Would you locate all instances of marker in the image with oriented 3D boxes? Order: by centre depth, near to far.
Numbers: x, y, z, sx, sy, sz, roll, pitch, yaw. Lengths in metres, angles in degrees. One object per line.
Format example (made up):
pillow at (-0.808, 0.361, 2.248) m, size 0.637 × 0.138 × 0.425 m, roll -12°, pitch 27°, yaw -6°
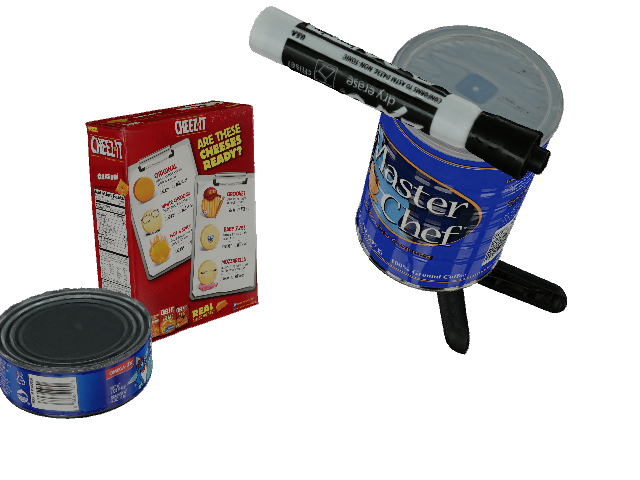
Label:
marker at (0.028, -0.054, 0.394) m, size 0.121 × 0.020 × 0.020 m, roll 28°, pitch 8°, yaw 16°

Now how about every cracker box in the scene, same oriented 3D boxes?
cracker box at (-0.143, -0.022, 1.060) m, size 0.072 × 0.214 × 0.163 m, roll 13°, pitch 21°, yaw 41°

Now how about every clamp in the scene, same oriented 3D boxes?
clamp at (0.128, 0.021, 0.917) m, size 0.120 × 0.039 × 0.171 m, roll -8°, pitch 46°, yaw -26°

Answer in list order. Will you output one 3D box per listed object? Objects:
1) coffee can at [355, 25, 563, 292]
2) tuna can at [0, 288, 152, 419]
coffee can at (0.082, -0.048, 0.668) m, size 0.102 × 0.103 × 0.140 m, roll 0°, pitch -35°, yaw -8°
tuna can at (-0.136, 0.061, 0.590) m, size 0.086 × 0.034 × 0.086 m, roll 2°, pitch 27°, yaw -1°
